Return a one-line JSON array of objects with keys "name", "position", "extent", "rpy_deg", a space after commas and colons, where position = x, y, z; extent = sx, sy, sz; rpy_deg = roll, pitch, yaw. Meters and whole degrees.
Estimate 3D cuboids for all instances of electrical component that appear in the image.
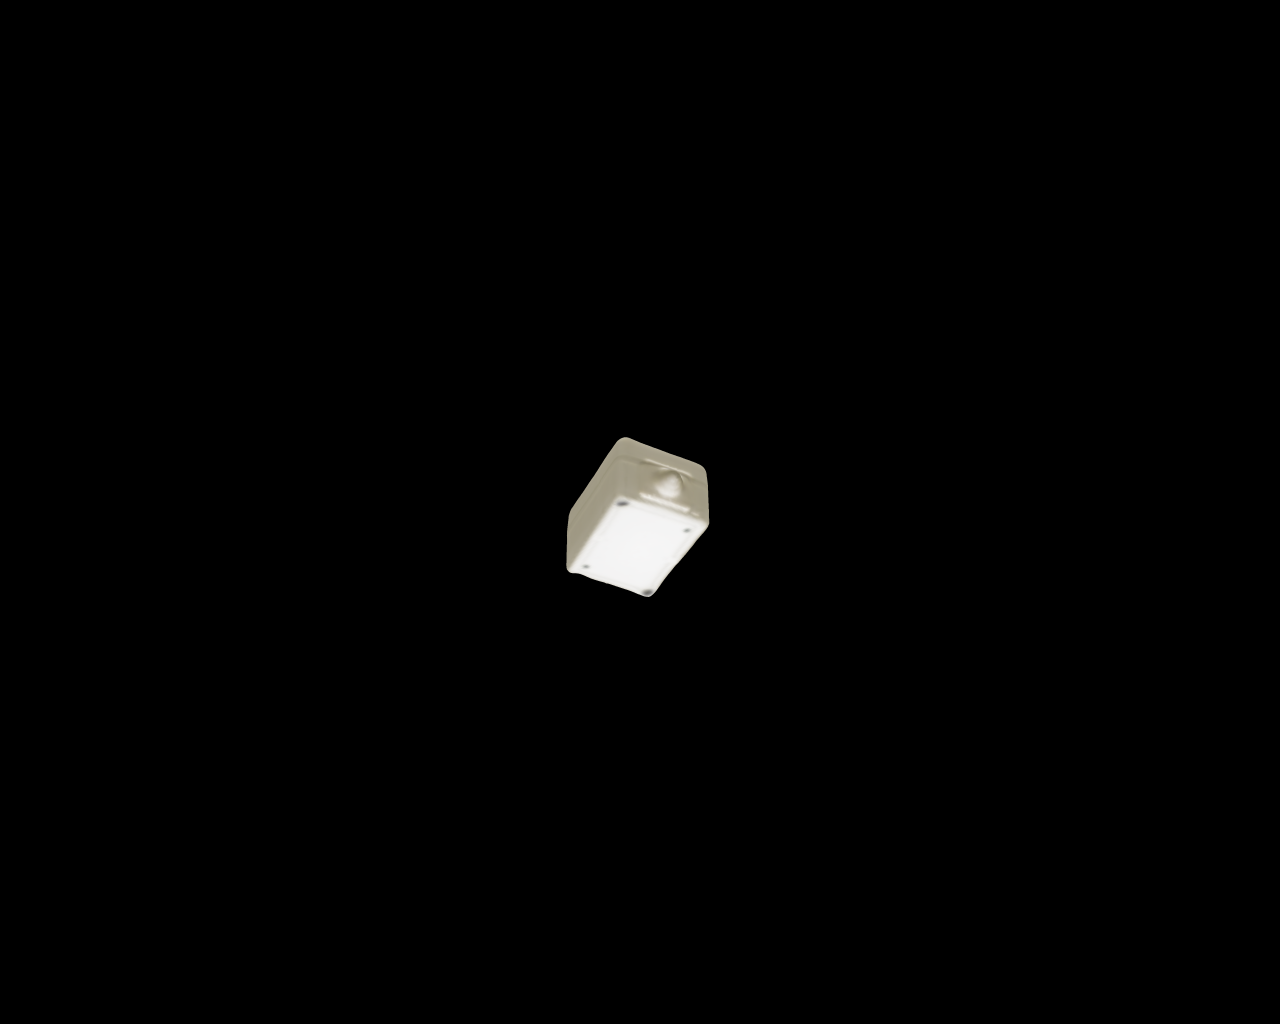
[{"name": "electrical component", "position": [0.001, -0.003, 0.650], "extent": [0.062, 0.061, 0.096], "rpy_deg": [19, -46, -19]}]
